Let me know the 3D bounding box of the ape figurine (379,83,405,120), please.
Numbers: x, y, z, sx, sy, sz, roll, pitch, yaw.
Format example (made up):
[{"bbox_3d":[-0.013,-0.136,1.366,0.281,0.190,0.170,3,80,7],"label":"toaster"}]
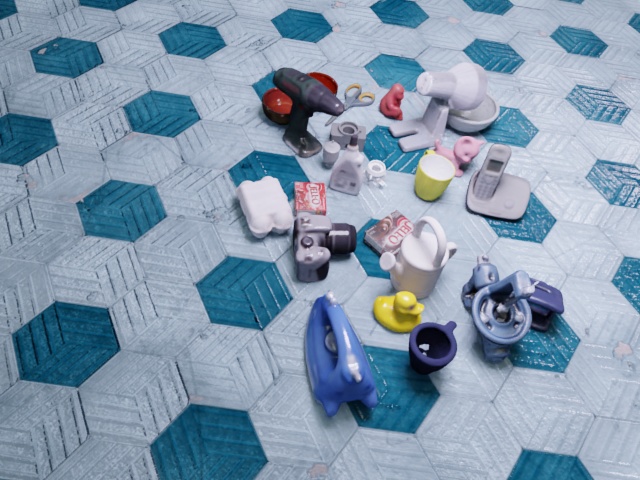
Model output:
[{"bbox_3d":[0.204,-0.383,1.558,0.076,0.092,0.078,25,54,11],"label":"ape figurine"}]

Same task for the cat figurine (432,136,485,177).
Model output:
[{"bbox_3d":[0.343,-0.225,1.442,0.128,0.118,0.067,11,52,1],"label":"cat figurine"}]

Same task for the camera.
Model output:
[{"bbox_3d":[0.011,0.004,1.230,0.137,0.101,0.143,0,53,-8],"label":"camera"}]

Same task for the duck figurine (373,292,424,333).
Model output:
[{"bbox_3d":[0.162,0.135,1.162,0.104,0.086,0.077,20,53,8],"label":"duck figurine"}]

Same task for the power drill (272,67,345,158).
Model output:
[{"bbox_3d":[-0.031,-0.308,1.393,0.076,0.208,0.229,-32,63,-27],"label":"power drill"}]

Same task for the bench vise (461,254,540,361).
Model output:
[{"bbox_3d":[0.343,0.106,1.126,0.122,0.220,0.207,-15,56,-18],"label":"bench vise"}]

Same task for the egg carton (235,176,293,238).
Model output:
[{"bbox_3d":[-0.124,-0.076,1.291,0.107,0.069,0.150,-15,56,-18],"label":"egg carton"}]

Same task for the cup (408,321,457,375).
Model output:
[{"bbox_3d":[0.216,0.211,1.107,0.091,0.095,0.118,40,58,21],"label":"cup"}]

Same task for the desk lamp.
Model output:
[{"bbox_3d":[0.305,-0.347,1.469,0.203,0.213,0.117,-17,57,-19],"label":"desk lamp"}]

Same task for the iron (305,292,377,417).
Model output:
[{"bbox_3d":[0.032,0.185,1.070,0.119,0.141,0.258,-8,55,-14],"label":"iron"}]

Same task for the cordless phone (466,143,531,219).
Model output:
[{"bbox_3d":[0.434,-0.141,1.348,0.147,0.185,0.094,11,52,0],"label":"cordless phone"}]

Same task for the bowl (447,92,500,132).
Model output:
[{"bbox_3d":[0.401,-0.350,1.572,0.167,0.075,0.167,4,53,-5],"label":"bowl"}]

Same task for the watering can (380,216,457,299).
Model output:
[{"bbox_3d":[0.207,0.034,1.177,0.173,0.194,0.100,-36,65,-29],"label":"watering can"}]

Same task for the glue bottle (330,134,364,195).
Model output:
[{"bbox_3d":[0.070,-0.179,1.332,0.078,0.173,0.037,17,53,5],"label":"glue bottle"}]

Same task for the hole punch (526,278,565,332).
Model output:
[{"bbox_3d":[0.456,0.121,1.212,0.108,0.091,0.101,21,53,8],"label":"hole punch"}]
